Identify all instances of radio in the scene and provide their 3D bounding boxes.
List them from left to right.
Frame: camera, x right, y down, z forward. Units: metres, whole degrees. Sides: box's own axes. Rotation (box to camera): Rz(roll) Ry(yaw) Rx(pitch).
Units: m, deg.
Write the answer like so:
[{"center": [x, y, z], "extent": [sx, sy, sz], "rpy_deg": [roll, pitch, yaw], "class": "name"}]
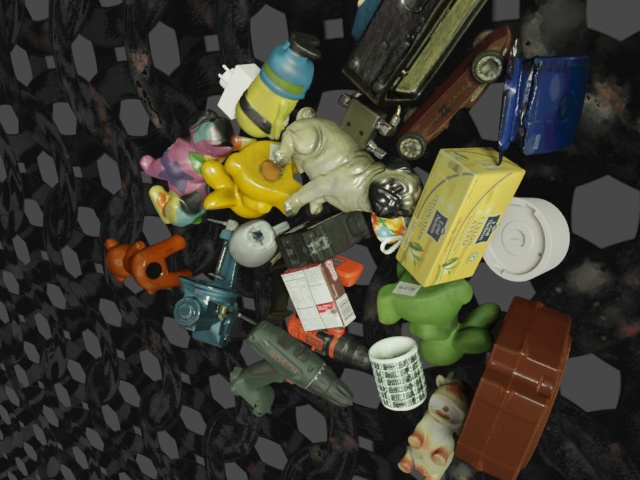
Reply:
[{"center": [0.130, -0.272, 0.650], "extent": [0.073, 0.131, 0.229], "rpy_deg": [45, 127, 14], "class": "radio"}]

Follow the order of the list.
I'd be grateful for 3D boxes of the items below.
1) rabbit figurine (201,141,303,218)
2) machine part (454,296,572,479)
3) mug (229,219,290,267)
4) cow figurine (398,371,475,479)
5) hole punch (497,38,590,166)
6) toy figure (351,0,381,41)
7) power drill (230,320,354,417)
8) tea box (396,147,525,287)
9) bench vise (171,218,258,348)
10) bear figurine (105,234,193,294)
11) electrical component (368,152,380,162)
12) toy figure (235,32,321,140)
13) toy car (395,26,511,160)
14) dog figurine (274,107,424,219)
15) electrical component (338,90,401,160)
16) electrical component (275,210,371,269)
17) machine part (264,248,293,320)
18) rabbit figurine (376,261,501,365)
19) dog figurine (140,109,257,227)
[{"center": [-0.114, -0.080, 0.896], "extent": [0.173, 0.162, 0.122], "rpy_deg": [137, 128, -65], "class": "rabbit figurine"}, {"center": [0.256, 0.193, 0.706], "extent": [0.087, 0.201, 0.200], "rpy_deg": [22, 120, 23], "class": "machine part"}, {"center": [-0.100, -0.001, 0.927], "extent": [0.080, 0.109, 0.107], "rpy_deg": [68, 165, 1], "class": "mug"}, {"center": [0.197, 0.298, 0.858], "extent": [0.086, 0.127, 0.194], "rpy_deg": [27, 137, 25], "class": "cow figurine"}, {"center": [0.256, -0.159, 0.623], "extent": [0.092, 0.116, 0.142], "rpy_deg": [13, 116, 22], "class": "hole punch"}, {"center": [0.096, -0.326, 0.700], "extent": [0.154, 0.064, 0.058], "rpy_deg": [-55, 36, 32], "class": "toy figure"}, {"center": [-0.073, 0.273, 1.046], "extent": [0.232, 0.086, 0.207], "rpy_deg": [44, 134, -5], "class": "power drill"}, {"center": [0.176, -0.029, 0.689], "extent": [0.068, 0.098, 0.169], "rpy_deg": [49, 136, 41], "class": "tea box"}, {"center": [-0.186, 0.083, 1.017], "extent": [0.129, 0.223, 0.240], "rpy_deg": [13, 86, 26], "class": "bench vise"}, {"center": [-0.382, 0.048, 1.174], "extent": [0.196, 0.132, 0.120], "rpy_deg": [10, 114, 52], "class": "bear figurine"}, {"center": [0.061, -0.115, 0.834], "extent": [0.063, 0.021, 0.094], "rpy_deg": [-29, 92, 39], "class": "electrical component"}, {"center": [-0.066, -0.237, 0.833], "extent": [0.089, 0.082, 0.180], "rpy_deg": [33, 129, -3], "class": "toy figure"}, {"center": [0.170, -0.182, 0.687], "extent": [0.053, 0.089, 0.202], "rpy_deg": [37, 127, -10], "class": "toy car"}, {"center": [0.049, -0.110, 0.744], "extent": [0.191, 0.121, 0.172], "rpy_deg": [-5, 103, 29], "class": "dog figurine"}, {"center": [0.070, -0.175, 0.788], "extent": [0.102, 0.045, 0.078], "rpy_deg": [34, 125, 20], "class": "electrical component"}, {"center": [-0.002, -0.003, 0.855], "extent": [0.134, 0.115, 0.058], "rpy_deg": [-9, 103, 63], "class": "electrical component"}, {"center": [-0.073, 0.077, 0.952], "extent": [0.084, 0.039, 0.139], "rpy_deg": [-42, 40, 45], "class": "machine part"}, {"center": [0.186, 0.116, 0.803], "extent": [0.159, 0.121, 0.170], "rpy_deg": [-1, 127, 31], "class": "rabbit figurine"}, {"center": [-0.210, -0.127, 0.970], "extent": [0.219, 0.108, 0.191], "rpy_deg": [-9, 102, 35], "class": "dog figurine"}]
